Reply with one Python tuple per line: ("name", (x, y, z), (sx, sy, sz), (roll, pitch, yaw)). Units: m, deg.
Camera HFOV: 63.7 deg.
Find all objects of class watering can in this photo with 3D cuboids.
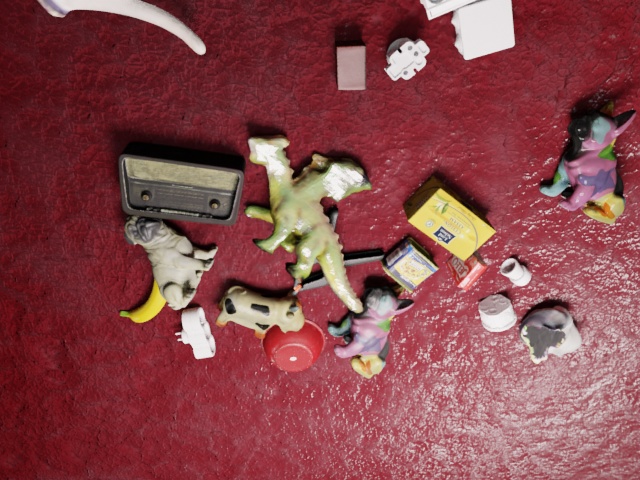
("watering can", (-0.341, -0.413, 0.789), (0.223, 0.106, 0.342), (-22, 115, 10))

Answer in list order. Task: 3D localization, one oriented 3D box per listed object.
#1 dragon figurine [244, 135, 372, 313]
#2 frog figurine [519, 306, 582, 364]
("dragon figurine", (0.003, -0.052, 1.025), (0.407, 0.124, 0.241), (39, 103, -15))
("frog figurine", (0.567, 0.221, 1.252), (0.160, 0.124, 0.135), (-9, 120, -42))
